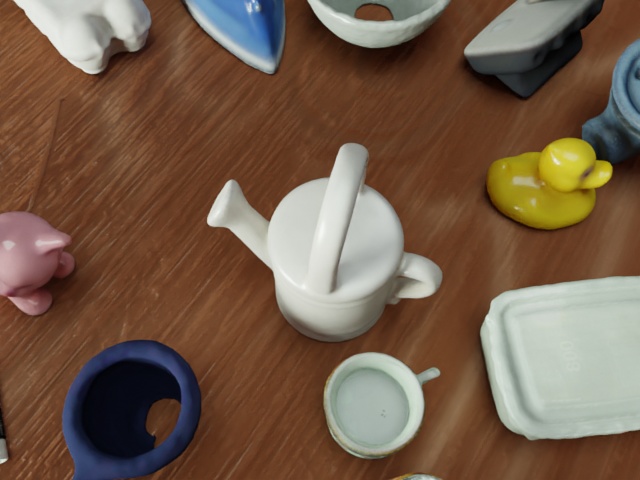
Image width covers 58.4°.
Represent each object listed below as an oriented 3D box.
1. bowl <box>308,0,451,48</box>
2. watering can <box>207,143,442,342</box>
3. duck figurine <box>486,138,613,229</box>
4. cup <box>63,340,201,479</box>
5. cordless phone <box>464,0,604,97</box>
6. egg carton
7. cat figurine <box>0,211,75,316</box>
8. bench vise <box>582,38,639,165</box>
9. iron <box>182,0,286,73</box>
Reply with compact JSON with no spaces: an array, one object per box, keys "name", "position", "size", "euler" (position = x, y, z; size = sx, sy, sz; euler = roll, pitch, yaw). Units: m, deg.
[{"name":"bowl","position":[0.061,-0.266,0.619],"size":[0.167,0.075,0.167],"euler":[0,65,-1]},{"name":"watering can","position":[0.003,0.004,0.427],"size":[0.173,0.194,0.101],"euler":[-3,65,-2]},{"name":"duck figurine","position":[0.209,-0.060,0.520],"size":[0.104,0.086,0.077],"euler":[11,65,4]},{"name":"cup","position":[-0.132,0.140,0.417],"size":[0.091,0.095,0.118],"euler":[23,67,10]},{"name":"cordless phone","position":[0.225,-0.246,0.551],"size":[0.094,0.185,0.148],"euler":[38,70,16]},{"name":"egg carton","position":[-0.253,-0.251,0.610],"size":[0.107,0.069,0.150],"euler":[-39,72,-17]},{"name":"cat figurine","position":[-0.258,0.007,0.464],"size":[0.127,0.118,0.067],"euler":[21,67,9]},{"name":"bench vise","position":[0.352,-0.166,0.497],"size":[0.208,0.220,0.121],"euler":[-35,70,-15]},{"name":"iron","position":[-0.101,-0.315,0.602],"size":[0.119,0.141,0.258],"euler":[-23,68,-11]}]
